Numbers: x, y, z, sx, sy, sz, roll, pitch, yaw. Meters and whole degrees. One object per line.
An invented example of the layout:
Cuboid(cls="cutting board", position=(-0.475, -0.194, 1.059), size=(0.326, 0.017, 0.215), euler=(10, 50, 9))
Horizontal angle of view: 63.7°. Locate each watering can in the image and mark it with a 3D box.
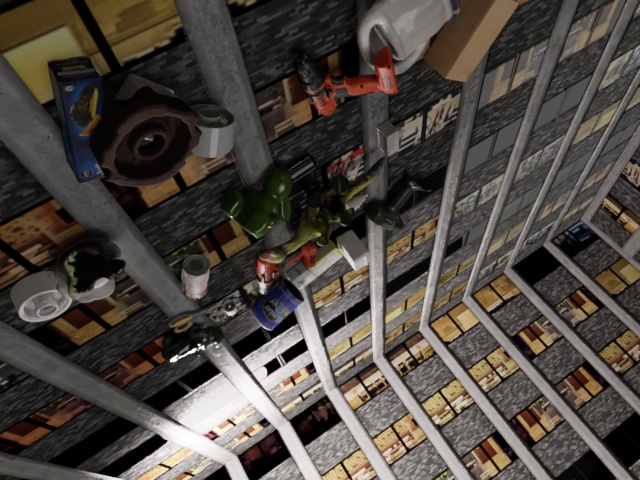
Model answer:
Cuboid(cls="watering can", position=(0.157, -0.456, 0.990), size=(0.224, 0.105, 0.343), euler=(-40, -27, 5))

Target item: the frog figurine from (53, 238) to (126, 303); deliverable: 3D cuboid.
Cuboid(cls="frog figurine", position=(-0.470, 0.063, 1.056), size=(0.122, 0.139, 0.158), euler=(38, -20, -13))

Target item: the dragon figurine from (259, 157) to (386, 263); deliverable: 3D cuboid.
Cuboid(cls="dragon figurine", position=(0.004, -0.070, 1.383), size=(0.416, 0.122, 0.240), euler=(-40, 5, -29))
